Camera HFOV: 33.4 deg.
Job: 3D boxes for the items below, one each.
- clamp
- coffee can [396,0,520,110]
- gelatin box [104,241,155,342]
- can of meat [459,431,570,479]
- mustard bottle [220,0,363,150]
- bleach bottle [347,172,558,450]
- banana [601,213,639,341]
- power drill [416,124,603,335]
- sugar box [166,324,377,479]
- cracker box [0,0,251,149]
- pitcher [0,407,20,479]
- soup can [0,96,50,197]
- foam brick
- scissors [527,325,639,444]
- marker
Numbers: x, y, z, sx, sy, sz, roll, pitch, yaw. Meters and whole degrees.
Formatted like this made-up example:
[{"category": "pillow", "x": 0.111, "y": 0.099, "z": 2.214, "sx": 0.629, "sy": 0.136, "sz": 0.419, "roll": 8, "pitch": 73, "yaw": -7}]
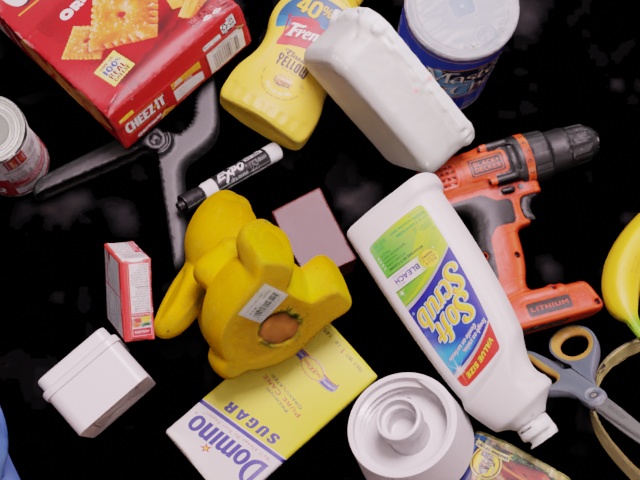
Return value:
[{"category": "clamp", "x": -0.168, "y": -0.091, "z": 1.027, "sx": 0.164, "sy": 0.036, "sz": 0.210, "roll": 21, "pitch": 77, "yaw": 0}, {"category": "coffee can", "x": 0.123, "y": -0.191, "z": 1.011, "sx": 0.103, "sy": 0.140, "sz": 0.103, "roll": 1, "pitch": 76, "yaw": -3}, {"category": "gelatin box", "x": -0.171, "y": 0.045, "z": 0.957, "sx": 0.030, "sy": 0.089, "sz": 0.073, "roll": -5, "pitch": 101, "yaw": -20}, {"category": "can of meat", "x": 0.163, "y": 0.230, "z": 0.954, "sx": 0.102, "sy": 0.057, "sz": 0.084, "roll": 29, "pitch": 75, "yaw": 5}, {"category": "mustard bottle", "x": -0.011, "y": -0.190, "z": 1.047, "sx": 0.096, "sy": 0.058, "sz": 0.191, "roll": 31, "pitch": 77, "yaw": 2}, {"category": "bleach bottle", "x": 0.131, "y": 0.068, "z": 0.948, "sx": 0.103, "sy": 0.068, "sz": 0.251, "roll": -39, "pitch": 74, "yaw": 17}, {"category": "banana", "x": 0.321, "y": 0.007, "z": 1.020, "sx": 0.070, "sy": 0.037, "sz": 0.197, "roll": 29, "pitch": 70, "yaw": 17}, {"category": "power drill", "x": 0.201, "y": -0.010, "z": 1.015, "sx": 0.184, "sy": 0.057, "sz": 0.188, "roll": -16, "pitch": 75, "yaw": -2}, {"category": "sugar box", "x": -0.043, "y": 0.151, "z": 0.970, "sx": 0.176, "sy": 0.048, "sz": 0.093, "roll": -41, "pitch": 82, "yaw": -12}, {"category": "cracker box", "x": -0.198, "y": -0.215, "z": 1.018, "sx": 0.164, "sy": 0.072, "sz": 0.214, "roll": -43, "pitch": 69, "yaw": -12}, {"category": "pitcher", "x": -0.324, "y": 0.185, "z": 0.904, "sx": 0.145, "sy": 0.149, "sz": 0.243, "roll": -29, "pitch": 82, "yaw": -14}, {"category": "soup can", "x": -0.294, "y": -0.086, "z": 0.988, "sx": 0.068, "sy": 0.102, "sz": 0.068, "roll": 1, "pitch": 77, "yaw": -3}, {"category": "foam brick", "x": -0.007, "y": 0.001, "z": 1.005, "sx": 0.053, "sy": 0.051, "sz": 0.078, "roll": -25, "pitch": 79, "yaw": -7}, {"category": "scissors", "x": 0.247, "y": 0.124, "z": 0.931, "sx": 0.096, "sy": 0.202, "sz": 0.016, "roll": -42, "pitch": 120, "yaw": -21}, {"category": "marker", "x": -0.087, "y": -0.059, "z": 1.014, "sx": 0.121, "sy": 0.020, "sz": 0.020, "roll": -33, "pitch": 79, "yaw": -28}]
